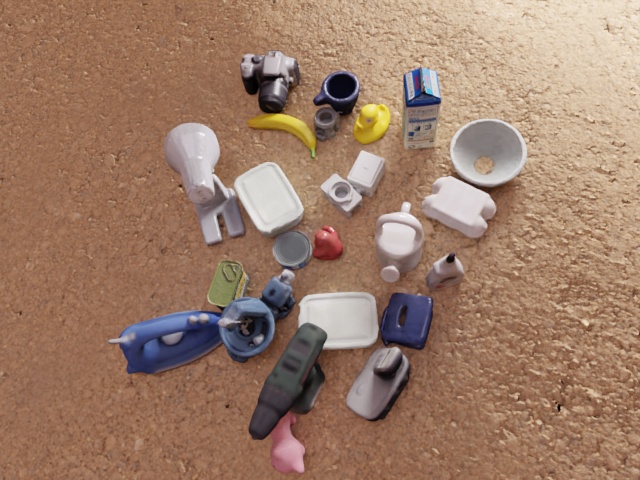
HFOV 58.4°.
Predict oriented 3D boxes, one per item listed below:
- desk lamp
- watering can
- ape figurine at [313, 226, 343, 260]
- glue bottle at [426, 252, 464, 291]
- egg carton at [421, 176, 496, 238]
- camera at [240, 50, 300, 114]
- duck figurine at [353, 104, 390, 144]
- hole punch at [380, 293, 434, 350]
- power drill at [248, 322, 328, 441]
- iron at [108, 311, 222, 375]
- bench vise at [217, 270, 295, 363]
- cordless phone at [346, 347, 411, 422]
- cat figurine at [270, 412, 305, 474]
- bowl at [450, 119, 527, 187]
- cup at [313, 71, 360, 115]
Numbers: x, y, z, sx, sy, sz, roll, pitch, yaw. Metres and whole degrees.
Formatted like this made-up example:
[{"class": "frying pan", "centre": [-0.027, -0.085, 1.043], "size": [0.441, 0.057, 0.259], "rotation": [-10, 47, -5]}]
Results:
[{"class": "desk lamp", "centre": [-0.253, -0.124, 1.265], "size": [0.118, 0.203, 0.214], "rotation": [-20, -21, -1]}, {"class": "watering can", "centre": [0.163, 0.002, 1.179], "size": [0.101, 0.173, 0.194], "rotation": [-9, -21, 4]}, {"class": "ape figurine", "centre": [0.011, 0.004, 1.251], "size": [0.076, 0.078, 0.092], "rotation": [40, -11, 18]}, {"class": "glue bottle", "centre": [0.257, 0.058, 1.158], "size": [0.078, 0.037, 0.173], "rotation": [-20, -22, -1]}, {"class": "egg carton", "centre": [0.304, -0.072, 1.257], "size": [0.150, 0.107, 0.069], "rotation": [28, -15, 16]}, {"class": "camera", "centre": [-0.130, -0.389, 1.408], "size": [0.143, 0.137, 0.101], "rotation": [4, -20, 8]}, {"class": "duck figurine", "centre": [0.121, -0.288, 1.349], "size": [0.077, 0.105, 0.086], "rotation": [40, -11, 19]}, {"class": "hole punch", "centre": [0.177, 0.165, 1.172], "size": [0.101, 0.109, 0.091], "rotation": [13, -18, 11]}, {"class": "power drill", "centre": [-0.051, 0.276, 1.095], "size": [0.075, 0.230, 0.208], "rotation": [22, -16, 14]}, {"class": "iron", "centre": [-0.301, 0.191, 1.192], "size": [0.258, 0.118, 0.141], "rotation": [-18, -21, 0]}, {"class": "bench vise", "centre": [-0.139, 0.137, 1.151], "size": [0.121, 0.207, 0.220], "rotation": [16, -18, 13]}, {"class": "cordless phone", "centre": [0.111, 0.269, 1.091], "size": [0.094, 0.148, 0.185], "rotation": [27, -15, 16]}, {"class": "cat figurine", "centre": [-0.071, 0.394, 1.103], "size": [0.067, 0.127, 0.118], "rotation": [-22, -21, -2]}, {"class": "bowl", "centre": [0.373, -0.183, 1.287], "size": [0.167, 0.167, 0.075], "rotation": [0, -20, 7]}, {"class": "cup", "centre": [0.042, -0.336, 1.372], "size": [0.118, 0.091, 0.095], "rotation": [-27, -21, -4]}]
